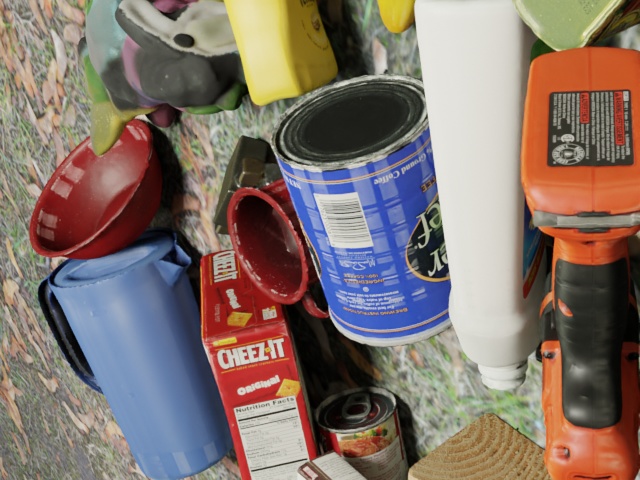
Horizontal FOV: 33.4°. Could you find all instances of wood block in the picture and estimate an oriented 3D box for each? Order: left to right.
[{"bbox_3d":[0.120,0.244,0.793,0.091,0.090,0.206,33,137,37],"label":"wood block"}]

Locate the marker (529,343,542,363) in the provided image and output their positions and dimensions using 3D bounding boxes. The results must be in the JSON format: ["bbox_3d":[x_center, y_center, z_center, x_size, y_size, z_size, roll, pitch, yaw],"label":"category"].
[{"bbox_3d":[0.159,0.077,0.686,0.121,0.020,0.020,21,129,47],"label":"marker"}]

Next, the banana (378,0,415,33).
[{"bbox_3d":[0.073,-0.190,0.602,0.069,0.037,0.198,62,147,5],"label":"banana"}]

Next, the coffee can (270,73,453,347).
[{"bbox_3d":[0.037,-0.018,0.671,0.103,0.102,0.140,24,143,45],"label":"coffee can"}]

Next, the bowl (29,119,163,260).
[{"bbox_3d":[-0.205,-0.038,1.029,0.162,0.162,0.055,15,158,49],"label":"bowl"}]

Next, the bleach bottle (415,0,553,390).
[{"bbox_3d":[0.102,-0.028,0.616,0.068,0.102,0.251,4,120,22],"label":"bleach bottle"}]

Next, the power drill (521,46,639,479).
[{"bbox_3d":[0.133,0.003,0.523,0.057,0.184,0.187,-3,133,13],"label":"power drill"}]

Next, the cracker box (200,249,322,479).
[{"bbox_3d":[-0.047,0.132,0.900,0.164,0.072,0.214,-109,6,-67],"label":"cracker box"}]

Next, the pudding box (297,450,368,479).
[{"bbox_3d":[0.025,0.231,0.813,0.090,0.039,0.113,27,132,56],"label":"pudding box"}]

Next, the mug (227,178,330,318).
[{"bbox_3d":[-0.005,0.001,0.804,0.093,0.081,0.117,-18,97,57],"label":"mug"}]

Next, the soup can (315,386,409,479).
[{"bbox_3d":[0.038,0.181,0.883,0.069,0.068,0.102,15,124,50],"label":"soup can"}]

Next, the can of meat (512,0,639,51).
[{"bbox_3d":[0.147,-0.139,0.492,0.057,0.083,0.102,54,146,14],"label":"can of meat"}]

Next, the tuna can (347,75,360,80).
[{"bbox_3d":[0.029,-0.071,0.750,0.086,0.033,0.086,34,137,38],"label":"tuna can"}]

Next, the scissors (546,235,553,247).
[{"bbox_3d":[0.121,-0.034,0.666,0.096,0.016,0.202,13,122,49],"label":"scissors"}]

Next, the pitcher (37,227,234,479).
[{"bbox_3d":[-0.181,0.119,1.090,0.149,0.144,0.243,27,138,64],"label":"pitcher"}]

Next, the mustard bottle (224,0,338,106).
[{"bbox_3d":[-0.041,-0.192,0.714,0.058,0.096,0.191,-12,104,20],"label":"mustard bottle"}]
